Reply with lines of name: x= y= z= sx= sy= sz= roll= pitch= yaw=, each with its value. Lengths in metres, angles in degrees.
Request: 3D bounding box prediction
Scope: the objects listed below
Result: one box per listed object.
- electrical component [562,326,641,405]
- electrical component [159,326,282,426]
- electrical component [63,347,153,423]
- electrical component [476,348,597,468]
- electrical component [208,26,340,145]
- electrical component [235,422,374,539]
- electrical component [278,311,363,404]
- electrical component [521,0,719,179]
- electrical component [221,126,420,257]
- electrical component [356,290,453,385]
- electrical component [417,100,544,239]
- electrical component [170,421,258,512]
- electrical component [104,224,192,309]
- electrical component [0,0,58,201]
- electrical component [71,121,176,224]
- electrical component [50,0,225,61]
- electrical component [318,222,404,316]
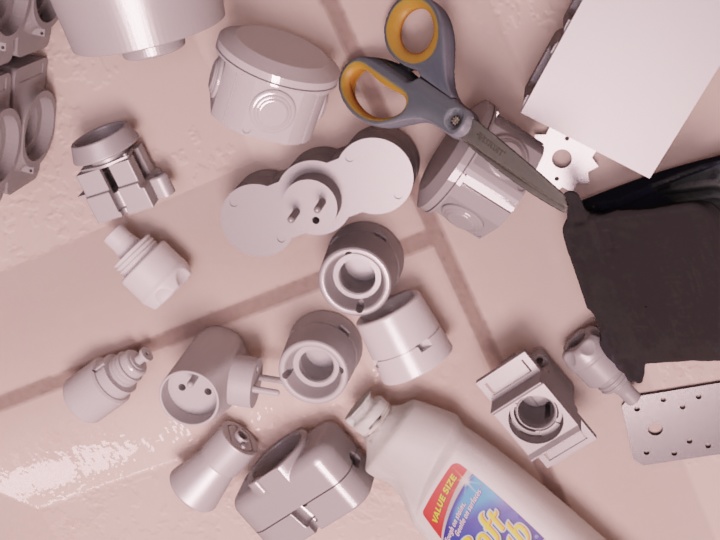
electrical component: x=0.170 y=0.069 z=0.744 sx=0.035 sy=0.035 sz=0.061 roll=-41 pitch=101 yaw=21
electrical component: x=-0.094 y=0.078 z=0.771 sx=0.079 sy=0.077 sz=0.044 roll=9 pitch=112 yaw=7
electrical component: x=-0.188 y=0.083 z=0.810 sx=0.078 sy=0.040 sz=0.040 roll=-35 pitch=102 yaw=20
electrical component: x=0.123 y=0.090 z=0.745 sx=0.042 sy=0.063 sz=0.081 roll=-36 pitch=101 yaw=22
electrical component: x=-0.057 y=-0.120 z=0.687 sx=0.080 sy=0.080 sz=0.051 roll=22 pitch=119 yaw=1
electrical component: x=-0.044 y=0.160 z=0.807 sx=0.095 sy=0.053 sz=0.059 roll=-35 pitch=101 yaw=20
electrical component: x=-0.029 y=0.063 z=0.770 sx=0.055 sy=0.047 sz=0.055 roll=3 pitch=112 yaw=9
electrical component: x=0.172 y=-0.146 z=0.645 sx=0.089 sy=0.061 sz=0.150 roll=27 pitch=113 yaw=-1
electrical component: x=-0.030 y=-0.048 z=0.713 sx=0.138 sy=0.073 sz=0.052 roll=-20 pitch=106 yaw=17
electrical component: x=0.030 y=0.046 z=0.750 sx=0.055 sy=0.055 sz=0.047 roll=-25 pitch=101 yaw=18
electrical component: x=0.075 y=-0.063 z=0.685 sx=0.051 sy=0.080 sz=0.080 roll=31 pitch=113 yaw=-9
electrical component: x=-0.109 y=0.147 z=0.821 sx=0.044 sy=0.044 sz=0.065 roll=40 pitch=108 yaw=-6
electrical component: x=-0.155 y=-0.005 z=0.768 sx=0.062 sy=0.043 sz=0.043 roll=45 pitch=112 yaw=-7
electrical component: x=-0.245 y=-0.138 z=0.699 sx=0.060 sy=0.105 sz=0.186 roll=14 pitch=113 yaw=5
electrical component: x=-0.169 y=-0.070 z=0.745 sx=0.066 sy=0.048 sz=0.055 roll=-15 pitch=115 yaw=15
electrical component: x=-0.136 y=-0.165 z=0.671 sx=0.108 sy=0.108 sz=0.060 roll=-6 pitch=116 yaw=12
electrical component: x=0.000 y=0.000 z=0.740 sx=0.055 sy=0.047 sz=0.055 roll=3 pitch=112 yaw=9
